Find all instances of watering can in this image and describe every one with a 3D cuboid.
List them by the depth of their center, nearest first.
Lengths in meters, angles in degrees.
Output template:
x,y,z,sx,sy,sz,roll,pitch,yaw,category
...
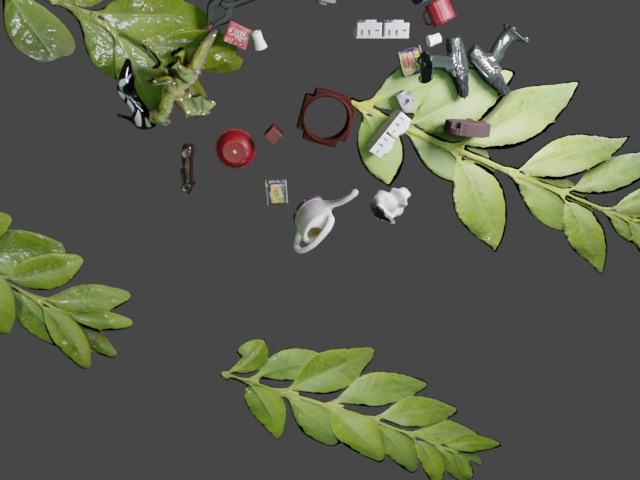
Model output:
x,y,z,sx,sy,sz,roll,pitch,yaw,category
0.006,-0.102,2.023,0.103,0.229,0.345,33,105,-34,watering can

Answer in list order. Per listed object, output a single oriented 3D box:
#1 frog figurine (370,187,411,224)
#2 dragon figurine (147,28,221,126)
x,y,z,sx,sy,sz,roll,pitch,yaw,category
0.285,-0.156,2.094,0.137,0.121,0.162,38,69,-7,frog figurine
-0.478,-0.571,1.903,0.411,0.124,0.238,-35,127,-3,dragon figurine
